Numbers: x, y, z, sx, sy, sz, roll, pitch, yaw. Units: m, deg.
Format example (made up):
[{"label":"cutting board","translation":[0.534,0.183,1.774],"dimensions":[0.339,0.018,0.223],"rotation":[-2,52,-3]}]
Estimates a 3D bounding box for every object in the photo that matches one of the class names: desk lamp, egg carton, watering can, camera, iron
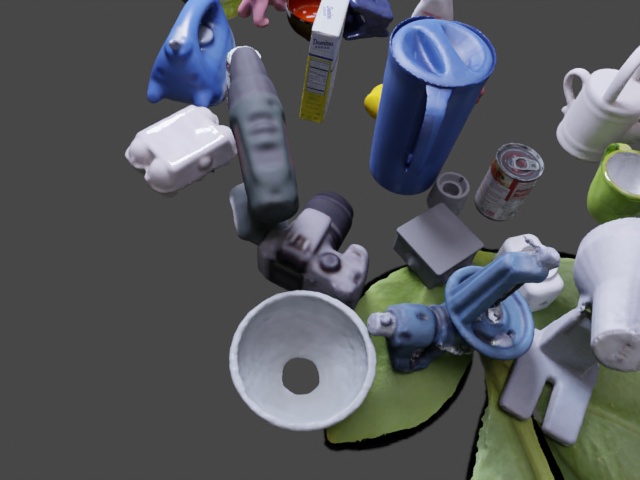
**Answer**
[{"label":"desk lamp","translation":[0.320,0.104,0.656],"dimensions":[0.117,0.213,0.203],"rotation":[28,58,11]},{"label":"egg carton","translation":[-0.196,-0.129,0.832],"dimensions":[0.150,0.069,0.107],"rotation":[-37,68,-26]},{"label":"watering can","translation":[0.466,-0.217,0.894],"dimensions":[0.172,0.194,0.101],"rotation":[25,58,10]},{"label":"camera","translation":[0.007,0.003,0.752],"dimensions":[0.143,0.101,0.137],"rotation":[25,58,10]},{"label":"iron","translation":[-0.196,-0.331,0.920],"dimensions":[0.118,0.141,0.258],"rotation":[11,57,0]}]

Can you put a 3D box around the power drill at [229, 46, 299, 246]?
[{"label":"power drill","translation":[-0.081,-0.100,0.744],"dimensions":[0.076,0.208,0.229],"rotation":[-10,59,-13]}]

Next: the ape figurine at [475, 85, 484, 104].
[{"label":"ape figurine","translation":[0.244,-0.271,0.963],"dimensions":[0.077,0.092,0.076],"rotation":[36,60,16]}]

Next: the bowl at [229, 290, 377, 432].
[{"label":"bowl","translation":[-0.021,0.149,0.670],"dimensions":[0.167,0.075,0.167],"rotation":[3,57,-5]}]

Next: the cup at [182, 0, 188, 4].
[{"label":"cup","translation":[-0.226,-0.467,1.033],"dimensions":[0.092,0.095,0.117],"rotation":[-15,60,-15]}]

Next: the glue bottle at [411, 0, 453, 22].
[{"label":"glue bottle","translation":[0.204,-0.410,1.000],"dimensions":[0.078,0.173,0.037],"rotation":[20,57,7]}]

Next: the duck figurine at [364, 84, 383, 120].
[{"label":"duck figurine","translation":[0.124,-0.247,0.937],"dimensions":[0.105,0.086,0.077],"rotation":[-23,63,-20]}]

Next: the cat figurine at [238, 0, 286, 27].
[{"label":"cat figurine","translation":[-0.094,-0.472,1.038],"dimensions":[0.067,0.118,0.128],"rotation":[29,59,13]}]

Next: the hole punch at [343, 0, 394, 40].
[{"label":"hole punch","translation":[0.081,-0.434,1.050],"dimensions":[0.101,0.091,0.108],"rotation":[-11,59,-14]}]

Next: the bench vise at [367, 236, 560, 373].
[{"label":"bench vise","translation":[0.168,0.086,0.646],"dimensions":[0.208,0.220,0.121],"rotation":[-20,61,-18]}]
